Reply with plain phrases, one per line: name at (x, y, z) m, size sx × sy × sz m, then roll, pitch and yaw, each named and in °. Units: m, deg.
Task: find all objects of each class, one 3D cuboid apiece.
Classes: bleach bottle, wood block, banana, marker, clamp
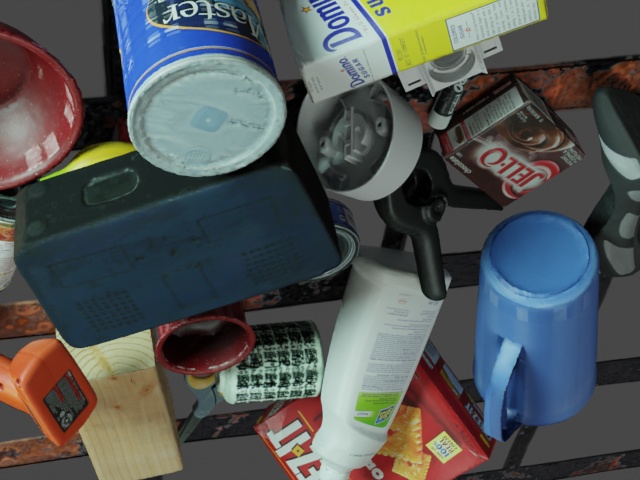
bleach bottle at (0.044, 0.133, 1.061) m, size 0.102 × 0.068 × 0.251 m, roll 8°, pitch 109°, yaw -34°
wood block at (-0.199, 0.155, 1.075) m, size 0.090 × 0.091 × 0.206 m, roll -10°, pitch 142°, yaw -6°
banana at (-0.124, -0.033, 0.862) m, size 0.197 × 0.037 × 0.070 m, roll 28°, pitch 128°, yaw -36°
marker at (0.116, -0.140, 0.874) m, size 0.020 × 0.020 × 0.121 m, roll 1°, pitch 139°, yaw -19°
clamp at (0.104, -0.037, 0.964) m, size 0.120 × 0.039 × 0.171 m, roll -53°, pitch 132°, yaw -21°

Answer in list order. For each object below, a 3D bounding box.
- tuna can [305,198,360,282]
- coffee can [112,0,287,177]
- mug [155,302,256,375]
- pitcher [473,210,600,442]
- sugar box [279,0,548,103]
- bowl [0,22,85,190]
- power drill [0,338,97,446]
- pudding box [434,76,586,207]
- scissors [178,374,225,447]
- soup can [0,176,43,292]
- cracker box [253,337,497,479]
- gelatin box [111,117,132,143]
tuna can at (-0.007, 0.001, 0.994) m, size 0.086 × 0.034 × 0.086 m, roll -10°, pitch 142°, yaw -8°
coffee can at (-0.085, -0.128, 0.726) m, size 0.102 × 0.140 × 0.103 m, roll -9°, pitch 141°, yaw -7°
mug at (-0.106, 0.073, 1.012) m, size 0.093 × 0.081 × 0.117 m, roll -33°, pitch 138°, yaw 21°
pitcher at (0.212, 0.087, 1.066) m, size 0.145 × 0.149 × 0.243 m, roll -16°, pitch 145°, yaw 0°
sugar box at (0.062, -0.170, 0.761) m, size 0.176 × 0.093 × 0.048 m, roll -18°, pitch 141°, yaw 4°
bowl at (-0.253, -0.107, 0.767) m, size 0.162 × 0.055 × 0.162 m, roll -9°, pitch 141°, yaw -7°
power drill at (-0.293, 0.096, 0.927) m, size 0.188 × 0.057 × 0.184 m, roll 18°, pitch 146°, yaw 31°
pudding box at (0.168, -0.084, 0.942) m, size 0.090 × 0.039 × 0.113 m, roll -34°, pitch 138°, yaw 23°
scissors at (-0.142, 0.178, 1.182) m, size 0.096 × 0.016 × 0.202 m, roll 26°, pitch 126°, yaw -37°
soup can at (-0.268, -0.009, 0.872) m, size 0.068 × 0.068 × 0.102 m, roll 11°, pitch 135°, yaw -29°
cracker box at (0.059, 0.210, 1.167) m, size 0.214 × 0.164 × 0.072 m, roll -35°, pitch -178°, yaw 23°
gelatin box at (-0.140, -0.058, 0.884) m, size 0.073 × 0.030 × 0.089 m, roll 5°, pitch 135°, yaw -22°
